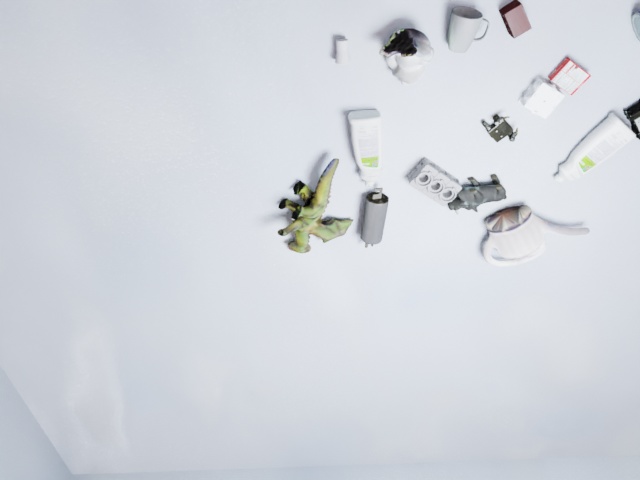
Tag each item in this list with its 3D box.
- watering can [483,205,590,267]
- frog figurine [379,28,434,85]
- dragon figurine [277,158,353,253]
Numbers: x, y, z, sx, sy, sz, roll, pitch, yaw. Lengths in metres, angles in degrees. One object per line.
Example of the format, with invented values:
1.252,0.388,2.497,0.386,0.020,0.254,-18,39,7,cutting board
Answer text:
0.707,-0.028,1.737,0.345,0.106,0.221,-25,120,18,watering can
0.251,-0.503,1.425,0.137,0.124,0.158,-6,161,30,frog figurine
0.005,-0.087,1.733,0.241,0.125,0.404,24,126,-36,dragon figurine
